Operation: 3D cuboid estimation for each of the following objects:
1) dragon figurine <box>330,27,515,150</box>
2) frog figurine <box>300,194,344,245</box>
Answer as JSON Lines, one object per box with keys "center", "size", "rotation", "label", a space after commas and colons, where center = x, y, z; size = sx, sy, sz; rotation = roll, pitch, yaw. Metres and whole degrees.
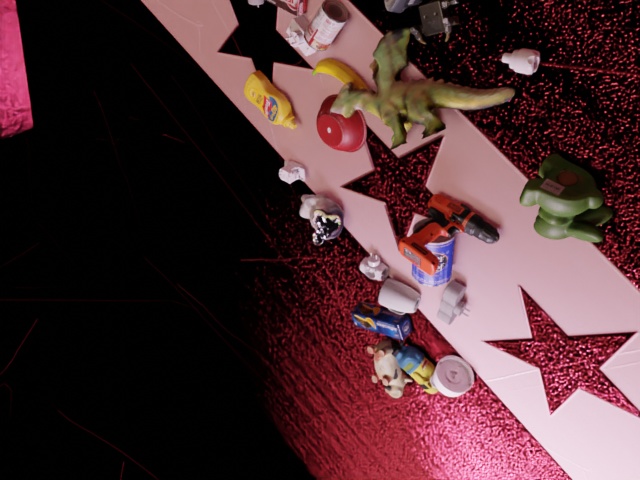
{"center": [0.190, -0.335, 1.107], "size": [0.406, 0.124, 0.242], "rotation": [-18, 97, 41], "label": "dragon figurine"}
{"center": [0.005, -0.078, 1.552], "size": [0.163, 0.123, 0.134], "rotation": [-112, 0, -58], "label": "frog figurine"}
